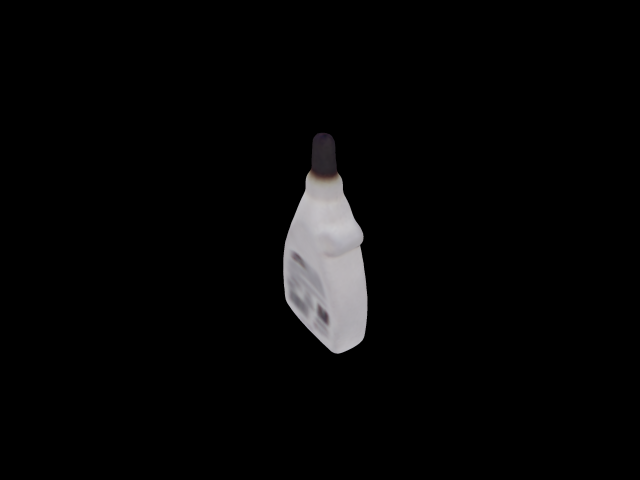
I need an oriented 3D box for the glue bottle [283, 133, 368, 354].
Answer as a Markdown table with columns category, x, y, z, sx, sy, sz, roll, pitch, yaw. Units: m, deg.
| category | x | y | z | sx | sy | sz | roll | pitch | yaw |
| --- | --- | --- | --- | --- | --- | --- | --- | --- | --- |
| glue bottle | 0.004 | 0.001 | 0.400 | 0.037 | 0.173 | 0.078 | -26 | 49 | -25 |
